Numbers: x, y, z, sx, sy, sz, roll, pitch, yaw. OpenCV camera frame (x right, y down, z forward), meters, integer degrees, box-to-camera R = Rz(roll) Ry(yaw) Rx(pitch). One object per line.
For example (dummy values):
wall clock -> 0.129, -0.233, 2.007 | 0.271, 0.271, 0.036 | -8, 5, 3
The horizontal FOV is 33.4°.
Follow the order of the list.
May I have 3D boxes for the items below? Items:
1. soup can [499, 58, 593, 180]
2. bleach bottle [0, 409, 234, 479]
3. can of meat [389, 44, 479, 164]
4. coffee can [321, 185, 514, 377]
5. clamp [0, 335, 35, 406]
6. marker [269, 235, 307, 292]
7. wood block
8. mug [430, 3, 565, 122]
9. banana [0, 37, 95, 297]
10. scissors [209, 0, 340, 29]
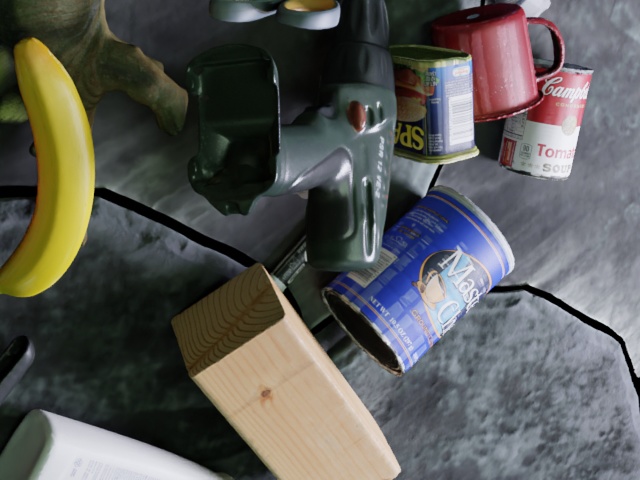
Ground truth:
soup can -> 0.207, -0.112, 0.983 | 0.068, 0.069, 0.102 | 0, 108, -32
bleach bottle -> -0.147, 0.223, 0.885 | 0.250, 0.068, 0.102 | 30, 90, -38
can of meat -> 0.083, -0.115, 0.885 | 0.057, 0.102, 0.084 | -15, 112, -30
coffee can -> 0.086, 0.035, 0.938 | 0.140, 0.103, 0.102 | -42, 123, -13
clamp -> -0.288, 0.143, 0.783 | 0.120, 0.039, 0.171 | 15, 99, -33
marker -> -0.006, 0.001, 0.920 | 0.121, 0.020, 0.020 | -49, 125, -8
wood block -> -0.026, 0.133, 0.900 | 0.091, 0.090, 0.206 | -33, 123, 1
mug -> 0.152, -0.156, 0.915 | 0.117, 0.093, 0.081 | -12, 111, 2
banana -> -0.183, -0.035, 0.707 | 0.069, 0.037, 0.198 | 6, 117, -27
scissors -> 0.002, -0.176, 0.772 | 0.201, 0.096, 0.016 | -26, 129, -50
